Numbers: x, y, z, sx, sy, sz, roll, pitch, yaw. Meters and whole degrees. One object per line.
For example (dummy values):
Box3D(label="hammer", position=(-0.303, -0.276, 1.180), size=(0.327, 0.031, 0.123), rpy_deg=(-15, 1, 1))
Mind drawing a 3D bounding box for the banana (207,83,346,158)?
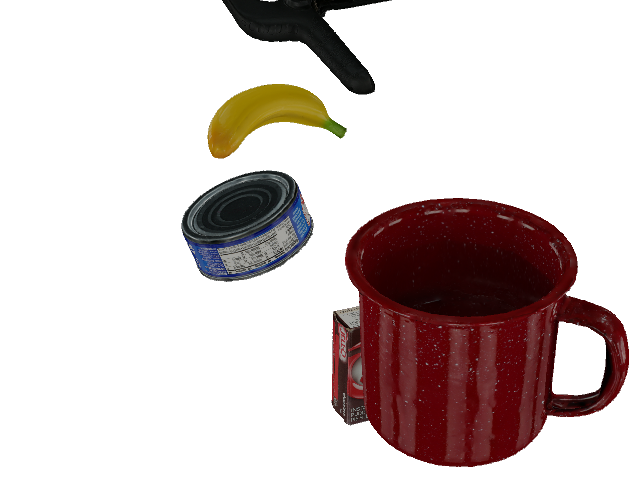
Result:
Box3D(label="banana", position=(-0.050, -0.119, 1.021), size=(0.070, 0.037, 0.197), rpy_deg=(42, 34, 23))

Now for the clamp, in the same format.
Box3D(label="clamp", position=(-0.001, -0.188, 0.831), size=(0.172, 0.120, 0.039), rpy_deg=(30, -26, 20))

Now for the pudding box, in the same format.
Box3D(label="pudding box", position=(0.065, 0.092, 0.868), size=(0.113, 0.090, 0.039), rpy_deg=(-12, 29, -23))

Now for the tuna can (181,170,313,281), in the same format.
Box3D(label="tuna can", position=(-0.050, -0.012, 0.724), size=(0.086, 0.033, 0.086), rpy_deg=(-16, 31, 10))

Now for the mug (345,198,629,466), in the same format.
Box3D(label="mug", position=(0.069, 0.042, 0.446), size=(0.117, 0.081, 0.093), rpy_deg=(10, 34, 20))
